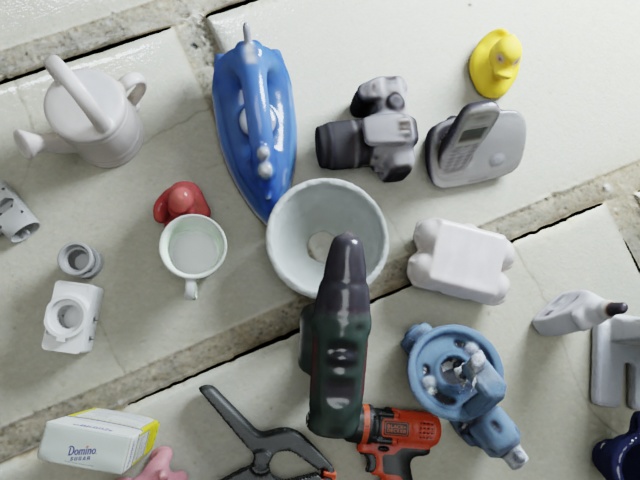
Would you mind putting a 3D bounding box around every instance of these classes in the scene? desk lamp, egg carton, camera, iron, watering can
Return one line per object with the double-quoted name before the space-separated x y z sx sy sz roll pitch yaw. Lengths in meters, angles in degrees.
"desk lamp" 0.461 0.128 0.747 0.118 0.213 0.203 7 80 -4
"egg carton" 0.199 0.029 0.811 0.150 0.069 0.107 14 79 -3
"camera" 0.062 -0.157 0.814 0.137 0.100 0.143 -7 81 -6
"iron" -0.083 -0.155 0.778 0.118 0.141 0.258 -9 81 -7
"watering can" -0.301 -0.161 0.732 0.101 0.194 0.173 30 79 0

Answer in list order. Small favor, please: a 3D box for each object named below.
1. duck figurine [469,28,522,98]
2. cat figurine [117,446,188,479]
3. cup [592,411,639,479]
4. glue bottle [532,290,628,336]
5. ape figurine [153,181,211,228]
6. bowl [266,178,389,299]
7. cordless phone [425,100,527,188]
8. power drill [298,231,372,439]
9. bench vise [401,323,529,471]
"duck figurine" 0.274 -0.277 0.862 0.077 0.086 0.104 9 80 -4
"cat figurine" -0.231 0.321 0.696 0.128 0.117 0.067 -39 86 -10
"cup" 0.415 0.288 0.776 0.091 0.095 0.118 6 80 -4
"glue bottle" 0.352 0.096 0.762 0.078 0.173 0.037 -37 85 -10
"ape figurine" -0.187 -0.048 0.775 0.078 0.092 0.076 19 79 -2
"bowl" 0.007 0.003 0.795 0.167 0.074 0.167 1 80 -5
"cordless phone" 0.228 -0.143 0.785 0.147 0.185 0.094 -15 82 -7
"power drill" 0.016 0.118 0.708 0.075 0.208 0.230 2 80 -5
"bench vise" 0.202 0.186 0.709 0.207 0.219 0.121 36 79 2
